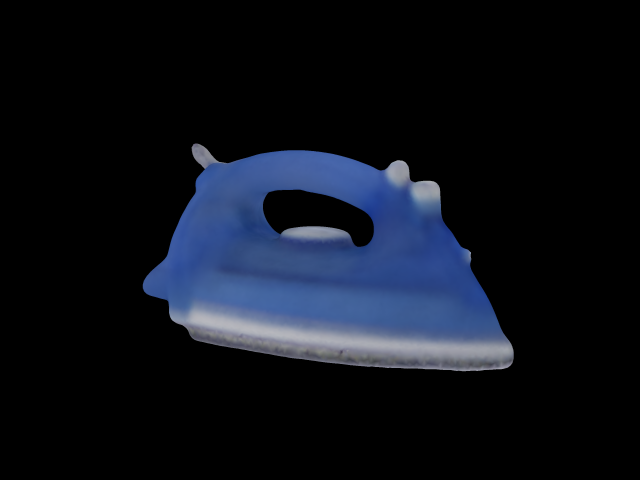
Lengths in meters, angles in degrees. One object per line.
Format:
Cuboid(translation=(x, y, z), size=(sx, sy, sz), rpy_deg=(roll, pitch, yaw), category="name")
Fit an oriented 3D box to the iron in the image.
Cuboid(translation=(0.004, 0.001, 0.400), size=(0.257, 0.141, 0.119), rpy_deg=(3, 7, 26), category="iron")
